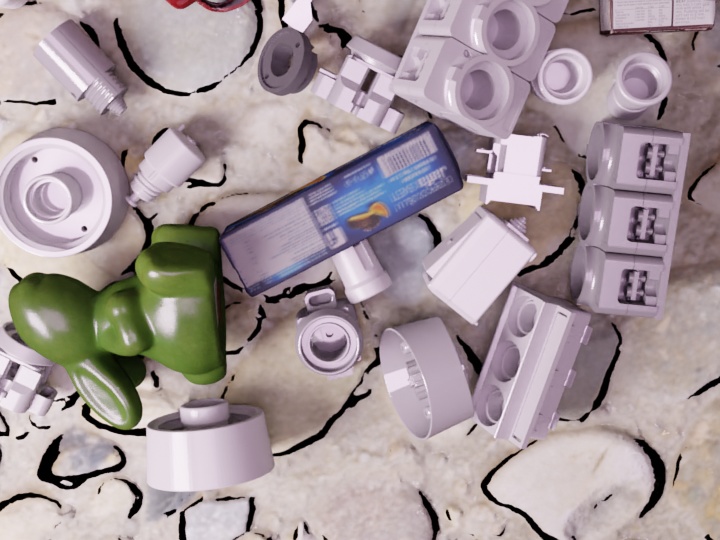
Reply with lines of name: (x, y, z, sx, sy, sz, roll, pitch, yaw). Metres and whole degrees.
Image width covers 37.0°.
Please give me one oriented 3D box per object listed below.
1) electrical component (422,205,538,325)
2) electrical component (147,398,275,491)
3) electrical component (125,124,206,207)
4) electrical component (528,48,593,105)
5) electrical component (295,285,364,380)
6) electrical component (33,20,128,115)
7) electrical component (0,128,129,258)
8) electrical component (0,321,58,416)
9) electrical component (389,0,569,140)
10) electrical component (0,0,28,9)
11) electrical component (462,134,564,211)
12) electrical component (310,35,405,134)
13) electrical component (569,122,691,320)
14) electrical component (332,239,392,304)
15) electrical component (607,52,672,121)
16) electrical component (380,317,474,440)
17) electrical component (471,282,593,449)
electrical component: (0.100, -0.013, 0.905, 0.061, 0.061, 0.096, 39, 97, -8)
electrical component: (-0.129, 0.142, 0.908, 0.108, 0.108, 0.060, -5, 94, 0)
electrical component: (-0.165, -0.084, 0.896, 0.078, 0.040, 0.040, -44, 99, 7)
electrical component: (0.163, -0.159, 0.882, 0.045, 0.055, 0.045, 0, 100, -1)
electrical component: (-0.026, 0.057, 0.917, 0.058, 0.057, 0.078, -14, 101, 1)
electrical component: (-0.222, -0.159, 0.879, 0.043, 0.043, 0.081, -42, 98, 6)
electrical component: (-0.250, -0.061, 0.888, 0.108, 0.060, 0.108, 0, 101, -1)
electrical component: (-0.291, 0.080, 0.916, 0.078, 0.058, 0.057, 27, 102, -6)
electrical component: (0.101, -0.189, 0.846, 0.089, 0.062, 0.150, 23, 91, -31)
electrical component: (-0.272, -0.256, 0.852, 0.054, 0.059, 0.095, 44, 97, -8)
electrical component: (0.129, -0.085, 0.902, 0.081, 0.042, 0.063, 7, 99, -3)
electrical component: (0.007, -0.155, 0.879, 0.078, 0.058, 0.057, 26, 102, -6)
electrical component: (0.217, -0.044, 0.888, 0.062, 0.089, 0.150, 5, 100, -2)
electrical component: (0.000, 0.000, 0.917, 0.040, 0.040, 0.046, -26, 94, 3)
electrical component: (0.225, -0.147, 0.881, 0.044, 0.065, 0.044, 0, 82, 1)
electrical component: (0.056, 0.090, 0.907, 0.064, 0.099, 0.099, -19, 100, -4)
electrical component: (0.146, 0.082, 0.919, 0.063, 0.079, 0.121, 12, 102, -33)
